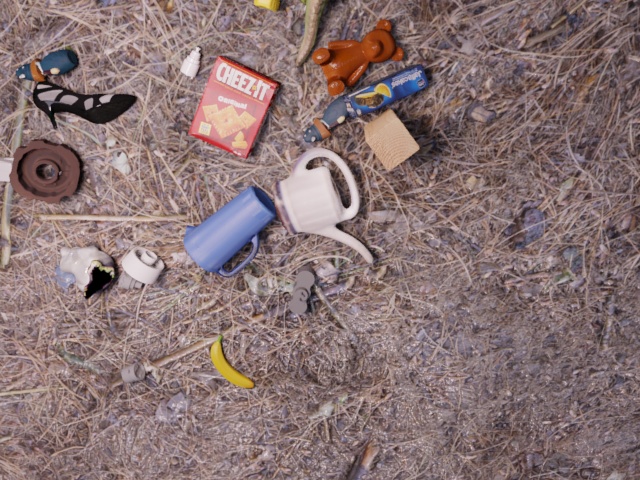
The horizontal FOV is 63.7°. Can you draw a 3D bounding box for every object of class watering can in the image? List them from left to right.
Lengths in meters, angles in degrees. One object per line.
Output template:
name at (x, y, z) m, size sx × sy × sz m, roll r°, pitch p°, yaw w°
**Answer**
watering can at (0.004, -0.069, 1.366) m, size 0.224 × 0.105 × 0.343 m, roll -16°, pitch 106°, yaw 10°

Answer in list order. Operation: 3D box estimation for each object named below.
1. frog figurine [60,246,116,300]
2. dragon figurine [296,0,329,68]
frog figurine at (-0.670, 0.080, 1.478) m, size 0.161 × 0.124 × 0.135 m, roll 26°, pitch 123°, yaw 33°
dragon figurine at (0.012, -0.580, 1.135) m, size 0.122 × 0.246 × 0.405 m, roll 14°, pitch 107°, yaw -6°
